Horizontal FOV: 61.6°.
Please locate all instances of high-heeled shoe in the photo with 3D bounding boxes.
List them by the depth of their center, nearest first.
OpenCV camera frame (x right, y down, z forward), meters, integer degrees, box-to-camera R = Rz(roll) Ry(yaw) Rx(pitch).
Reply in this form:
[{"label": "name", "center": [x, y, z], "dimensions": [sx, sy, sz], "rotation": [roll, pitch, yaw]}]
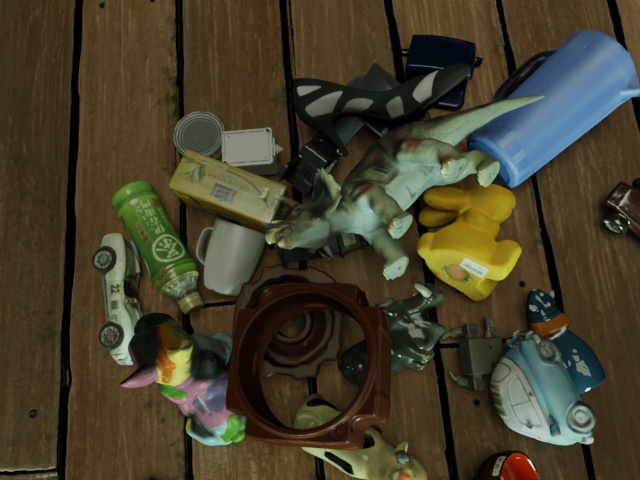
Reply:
[{"label": "high-heeled shoe", "center": [0.079, -0.227, 0.782], "dimensions": [0.249, 0.086, 0.145], "rotation": [-29, 89, 21]}]

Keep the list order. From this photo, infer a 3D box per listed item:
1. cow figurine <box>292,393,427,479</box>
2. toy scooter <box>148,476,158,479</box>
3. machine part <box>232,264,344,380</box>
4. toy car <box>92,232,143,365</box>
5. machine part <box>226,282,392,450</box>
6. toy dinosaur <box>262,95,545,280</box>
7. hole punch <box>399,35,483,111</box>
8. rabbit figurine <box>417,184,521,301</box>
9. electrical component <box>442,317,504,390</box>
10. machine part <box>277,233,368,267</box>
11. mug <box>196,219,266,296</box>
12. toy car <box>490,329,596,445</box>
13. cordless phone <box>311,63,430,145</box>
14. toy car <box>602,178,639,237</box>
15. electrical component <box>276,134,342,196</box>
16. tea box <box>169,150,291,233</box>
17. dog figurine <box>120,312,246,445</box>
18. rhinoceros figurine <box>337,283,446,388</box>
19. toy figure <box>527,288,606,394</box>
[{"label": "cow figurine", "center": [0.053, 0.280, 0.721], "dimensions": [0.195, 0.127, 0.085], "rotation": [26, 82, 12]}, {"label": "toy scooter", "center": [-0.211, 0.423, 0.727], "dimensions": [0.135, 0.075, 0.184], "rotation": [6, 80, 6]}, {"label": "machine part", "center": [-0.044, 0.122, 0.803], "dimensions": [0.179, 0.056, 0.179], "rotation": [-1, 77, 4]}, {"label": "toy car", "center": [-0.300, 0.088, 0.817], "dimensions": [0.056, 0.073, 0.201], "rotation": [-12, 75, 1]}, {"label": "machine part", "center": [-0.013, 0.159, 0.691], "dimensions": [0.202, 0.087, 0.201], "rotation": [-2, 65, 16]}, {"label": "toy dinosaur", "center": [0.107, -0.092, 0.756], "dimensions": [0.405, 0.131, 0.192], "rotation": [-41, 54, -9]}, {"label": "hole punch", "center": [0.196, -0.288, 0.879], "dimensions": [0.142, 0.092, 0.116], "rotation": [9, 73, 9]}, {"label": "rabbit figurine", "center": [0.226, -0.018, 0.809], "dimensions": [0.163, 0.121, 0.173], "rotation": [26, 64, 19]}, {"label": "electrical component", "center": [0.225, 0.166, 0.784], "dimensions": [0.078, 0.045, 0.102], "rotation": [-2, 76, -26]}, {"label": "machine part", "center": [-0.002, -0.003, 0.842], "dimensions": [0.139, 0.039, 0.084], "rotation": [-19, 84, -3]}, {"label": "mug", "center": [-0.146, 0.027, 0.824], "dimensions": [0.110, 0.080, 0.107], "rotation": [14, 84, 19]}, {"label": "toy car", "center": [0.287, 0.208, 0.726], "dimensions": [0.103, 0.109, 0.161], "rotation": [-24, 86, -5]}, {"label": "cordless phone", "center": [0.073, -0.174, 0.871], "dimensions": [0.147, 0.088, 0.184], "rotation": [43, 93, 11]}, {"label": "toy car", "center": [0.517, -0.009, 0.804], "dimensions": [0.202, 0.053, 0.089], "rotation": [39, 92, 8]}, {"label": "electrical component", "center": [-0.016, -0.111, 0.820], "dimensions": [0.048, 0.119, 0.074], "rotation": [37, 122, 5]}, {"label": "tea box", "center": [-0.134, -0.068, 0.835], "dimensions": [0.170, 0.098, 0.068], "rotation": [20, 77, 10]}, {"label": "dog figurine", "center": [-0.172, 0.188, 0.711], "dimensions": [0.108, 0.219, 0.191], "rotation": [-29, 75, 0]}, {"label": "rhinoceros figurine", "center": [0.113, 0.144, 0.784], "dimensions": [0.190, 0.073, 0.112], "rotation": [-41, 66, -5]}, {"label": "toy figure", "center": [0.344, 0.142, 0.773], "dimensions": [0.058, 0.064, 0.154], "rotation": [-42, 68, 31]}]
